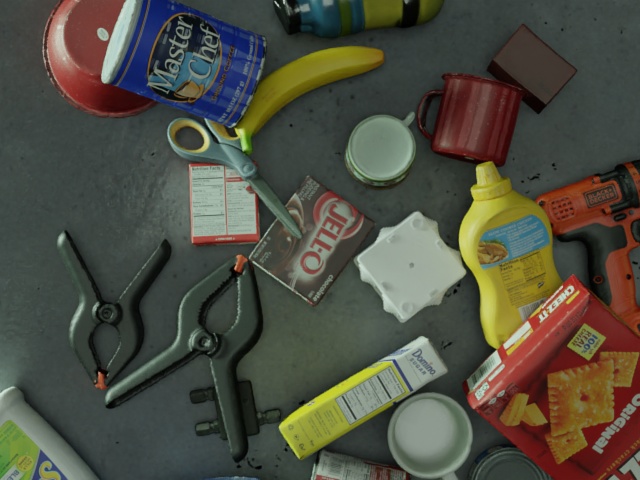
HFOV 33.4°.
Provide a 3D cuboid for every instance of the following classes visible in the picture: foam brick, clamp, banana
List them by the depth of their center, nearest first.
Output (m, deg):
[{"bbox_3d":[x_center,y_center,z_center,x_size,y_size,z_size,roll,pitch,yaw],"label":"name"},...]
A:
[{"bbox_3d":[-0.128,0.113,1.128,0.165,0.036,0.210,13,77,12],"label":"clamp"},{"bbox_3d":[-0.235,0.070,1.141,0.120,0.039,0.171,14,87,2],"label":"clamp"},{"bbox_3d":[0.226,-0.182,1.142,0.078,0.051,0.053,42,89,3],"label":"foam brick"},{"bbox_3d":[-0.023,-0.161,1.142,0.197,0.037,0.070,-38,69,-17],"label":"banana"}]

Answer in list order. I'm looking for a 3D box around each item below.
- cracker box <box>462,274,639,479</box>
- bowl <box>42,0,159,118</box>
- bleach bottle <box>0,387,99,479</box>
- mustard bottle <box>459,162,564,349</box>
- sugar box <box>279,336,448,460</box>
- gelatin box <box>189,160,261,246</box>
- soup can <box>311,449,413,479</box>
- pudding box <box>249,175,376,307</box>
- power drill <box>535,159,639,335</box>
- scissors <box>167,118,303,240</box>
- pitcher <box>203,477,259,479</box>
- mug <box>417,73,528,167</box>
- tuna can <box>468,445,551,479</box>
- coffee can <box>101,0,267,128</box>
[{"bbox_3d":[0.277,0.166,1.071,0.213,0.072,0.164,41,101,-11],"label":"cracker box"},{"bbox_3d":[-0.226,-0.216,1.152,0.162,0.055,0.162,0,86,2],"label":"bowl"},{"bbox_3d":[-0.265,0.274,1.119,0.251,0.068,0.102,41,88,1],"label":"bleach bottle"},{"bbox_3d":[0.195,0.012,1.102,0.096,0.058,0.191,-20,103,-9],"label":"mustard bottle"},{"bbox_3d":[0.044,0.161,1.103,0.176,0.093,0.048,-33,87,-2],"label":"sugar box"},{"bbox_3d":[-0.102,-0.039,1.150,0.073,0.030,0.089,-3,83,1],"label":"gelatin box"},{"bbox_3d":[0.040,0.260,1.109,0.102,0.068,0.068,13,87,2],"label":"soup can"},{"bbox_3d":[-0.008,0.001,1.141,0.090,0.039,0.113,35,88,2],"label":"pudding box"},{"bbox_3d":[0.339,0.011,1.127,0.184,0.057,0.188,-18,83,4],"label":"power drill"},{"bbox_3d":[-0.096,-0.072,1.125,0.096,0.016,0.202,-19,66,-6],"label":"scissors"},{"bbox_3d":[-0.095,0.367,1.078,0.149,0.144,0.243,-8,90,44],"label":"pitcher"},{"bbox_3d":[0.154,-0.127,1.128,0.117,0.093,0.081,14,91,32],"label":"mug"},{"bbox_3d":[0.199,0.259,1.123,0.086,0.034,0.086,0,86,1],"label":"tuna can"},{"bbox_3d":[-0.138,-0.185,1.084,0.140,0.103,0.103,19,87,-20],"label":"coffee can"}]
